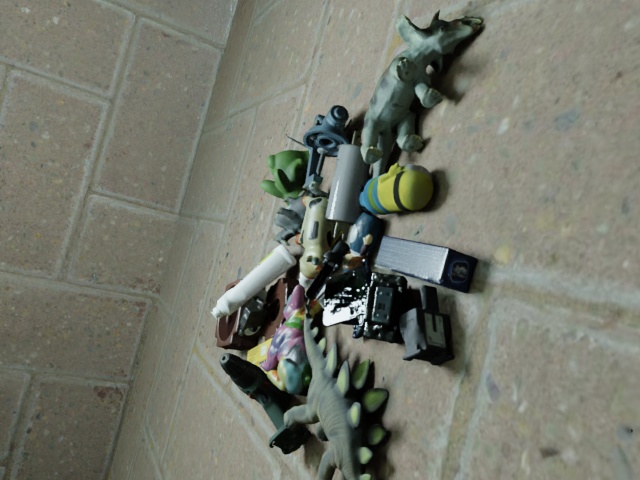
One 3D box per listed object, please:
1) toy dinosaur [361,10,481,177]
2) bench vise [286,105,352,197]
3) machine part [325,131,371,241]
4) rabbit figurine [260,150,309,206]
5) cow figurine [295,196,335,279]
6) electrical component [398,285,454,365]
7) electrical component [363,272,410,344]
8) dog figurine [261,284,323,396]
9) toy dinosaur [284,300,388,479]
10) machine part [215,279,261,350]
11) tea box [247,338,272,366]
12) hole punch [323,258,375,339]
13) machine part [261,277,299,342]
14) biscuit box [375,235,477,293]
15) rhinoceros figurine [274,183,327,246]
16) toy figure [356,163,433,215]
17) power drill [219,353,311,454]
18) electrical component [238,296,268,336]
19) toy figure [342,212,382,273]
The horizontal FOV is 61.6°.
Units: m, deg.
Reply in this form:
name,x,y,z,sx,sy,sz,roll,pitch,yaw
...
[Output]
name,x,y,z,sx,sy,sz,roll,pitch,yaw
toy dinosaur,0.156,-0.279,1.086,0.192,0.131,0.404,-87,21,-51
bench vise,0.000,-0.221,1.354,0.224,0.129,0.240,-25,47,57
machine part,0.063,-0.119,1.177,0.079,0.079,0.243,8,87,64
rabbit figurine,-0.074,-0.158,1.461,0.121,0.159,0.170,-38,58,37
cow figurine,-0.003,-0.004,1.255,0.127,0.085,0.194,14,93,65
electrical component,0.168,0.135,0.862,0.048,0.075,0.119,-42,44,48
electrical component,0.115,0.118,0.921,0.134,0.058,0.115,35,-119,-70
dog figurine,-0.043,0.217,1.211,0.192,0.108,0.219,22,93,66
toy dinosaur,0.028,0.307,1.024,0.198,0.105,0.472,-56,39,19
machine part,-0.240,0.228,1.622,0.201,0.087,0.201,-27,51,57
tea box,-0.126,0.315,1.362,0.169,0.068,0.098,-37,44,54
hole punch,0.077,0.124,1.051,0.116,0.092,0.142,-25,44,40
machine part,-0.101,0.185,1.400,0.179,0.056,0.179,-44,38,48
biscuit box,0.175,0.038,0.920,0.203,0.059,0.062,16,89,65
rhinoceros figurine,-0.054,-0.063,1.395,0.190,0.112,0.073,-42,17,28
toy figure,0.143,-0.088,1.035,0.180,0.082,0.089,-18,79,52
power drill,-0.120,0.360,1.183,0.086,0.231,0.208,-45,47,-7
electrical component,-0.175,0.198,1.409,0.045,0.078,0.102,40,121,40
toy figure,0.083,0.020,1.123,0.154,0.058,0.064,-70,-17,10
